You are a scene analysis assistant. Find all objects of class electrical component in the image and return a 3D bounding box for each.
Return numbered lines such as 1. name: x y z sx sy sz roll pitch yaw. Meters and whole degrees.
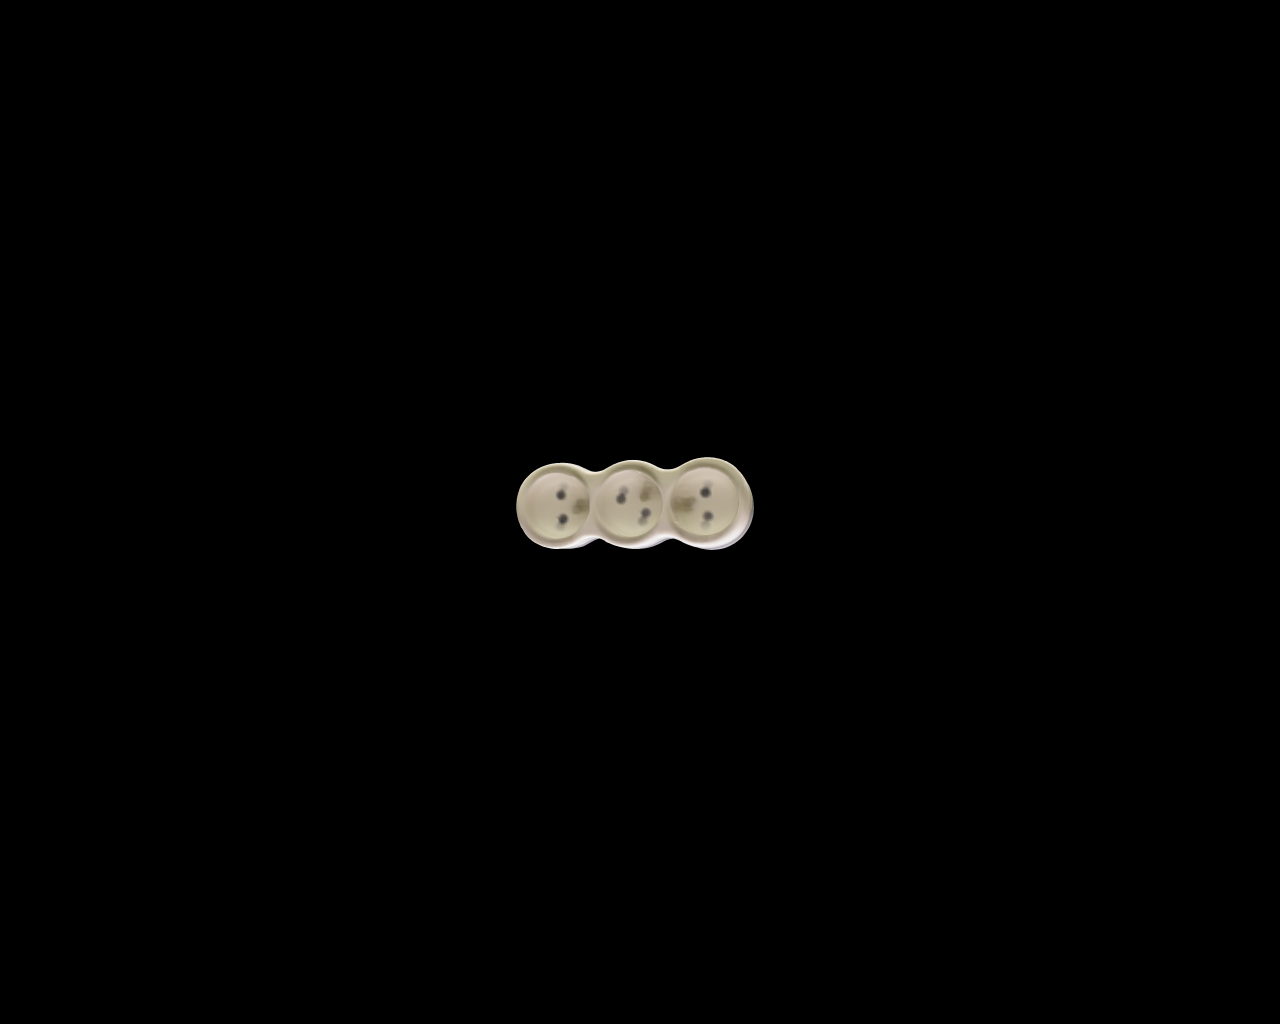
1. electrical component: 0.001 -0.003 0.650 0.138 0.052 0.073 -1 -4 11
